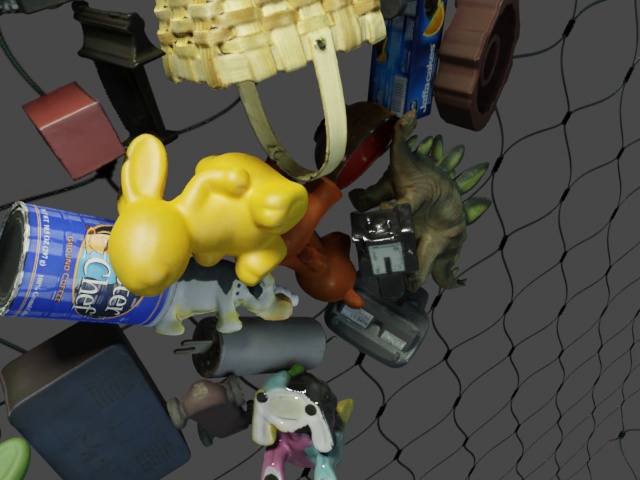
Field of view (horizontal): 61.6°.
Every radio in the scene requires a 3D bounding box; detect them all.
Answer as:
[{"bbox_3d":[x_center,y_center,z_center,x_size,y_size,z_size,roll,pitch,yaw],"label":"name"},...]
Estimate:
[{"bbox_3d":[-0.251,0.205,0.622,0.131,0.073,0.229,-30,129,-20],"label":"radio"}]

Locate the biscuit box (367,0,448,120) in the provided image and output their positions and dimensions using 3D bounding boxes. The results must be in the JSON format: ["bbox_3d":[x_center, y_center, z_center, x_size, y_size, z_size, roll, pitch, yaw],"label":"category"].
[{"bbox_3d":[0.104,-0.242,0.629,0.063,0.059,0.202,-27,132,-41],"label":"biscuit box"}]

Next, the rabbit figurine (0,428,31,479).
[{"bbox_3d":[-0.352,0.255,0.503,0.159,0.170,0.121,-14,124,-31],"label":"rabbit figurine"}]

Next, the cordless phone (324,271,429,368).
[{"bbox_3d":[0.101,0.092,0.820,0.088,0.147,0.184,-62,173,31],"label":"cordless phone"}]

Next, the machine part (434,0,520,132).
[{"bbox_3d":[0.201,-0.230,0.684,0.179,0.056,0.179,-41,141,-44],"label":"machine part"}]

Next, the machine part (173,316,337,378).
[{"bbox_3d":[-0.078,0.139,0.713,0.243,0.079,0.079,7,111,-41],"label":"machine part"}]

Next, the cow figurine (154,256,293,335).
[{"bbox_3d":[-0.112,0.054,0.625,0.167,0.068,0.098,-1,99,-22],"label":"cow figurine"}]

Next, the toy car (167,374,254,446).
[{"bbox_3d":[-0.132,0.222,0.702,0.089,0.053,0.202,-23,153,-8],"label":"toy car"}]

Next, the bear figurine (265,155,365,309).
[{"bbox_3d":[-0.004,0.001,0.659,0.195,0.120,0.132,31,91,-46],"label":"bear figurine"}]

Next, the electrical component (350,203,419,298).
[{"bbox_3d":[0.081,0.016,0.639,0.075,0.048,0.119,-11,139,11],"label":"electrical component"}]

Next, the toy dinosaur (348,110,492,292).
[{"bbox_3d":[0.163,-0.021,0.782,0.198,0.105,0.470,-41,146,-14],"label":"toy dinosaur"}]

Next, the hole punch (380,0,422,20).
[{"bbox_3d":[0.051,-0.285,0.537,0.092,0.116,0.142,-43,135,-36],"label":"hole punch"}]

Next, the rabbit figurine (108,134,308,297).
[{"bbox_3d":[-0.119,-0.022,0.490,0.173,0.162,0.122,-37,170,-39],"label":"rabbit figurine"}]

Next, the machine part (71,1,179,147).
[{"bbox_3d":[-0.170,-0.140,0.484,0.138,0.084,0.039,85,27,-47],"label":"machine part"}]

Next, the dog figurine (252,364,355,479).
[{"bbox_3d":[-0.011,0.249,0.766,0.219,0.109,0.191,-27,110,-76],"label":"dog figurine"}]

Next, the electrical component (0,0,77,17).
[{"bbox_3d":[-0.222,-0.215,0.410,0.102,0.045,0.078,-24,127,-25],"label":"electrical component"}]
